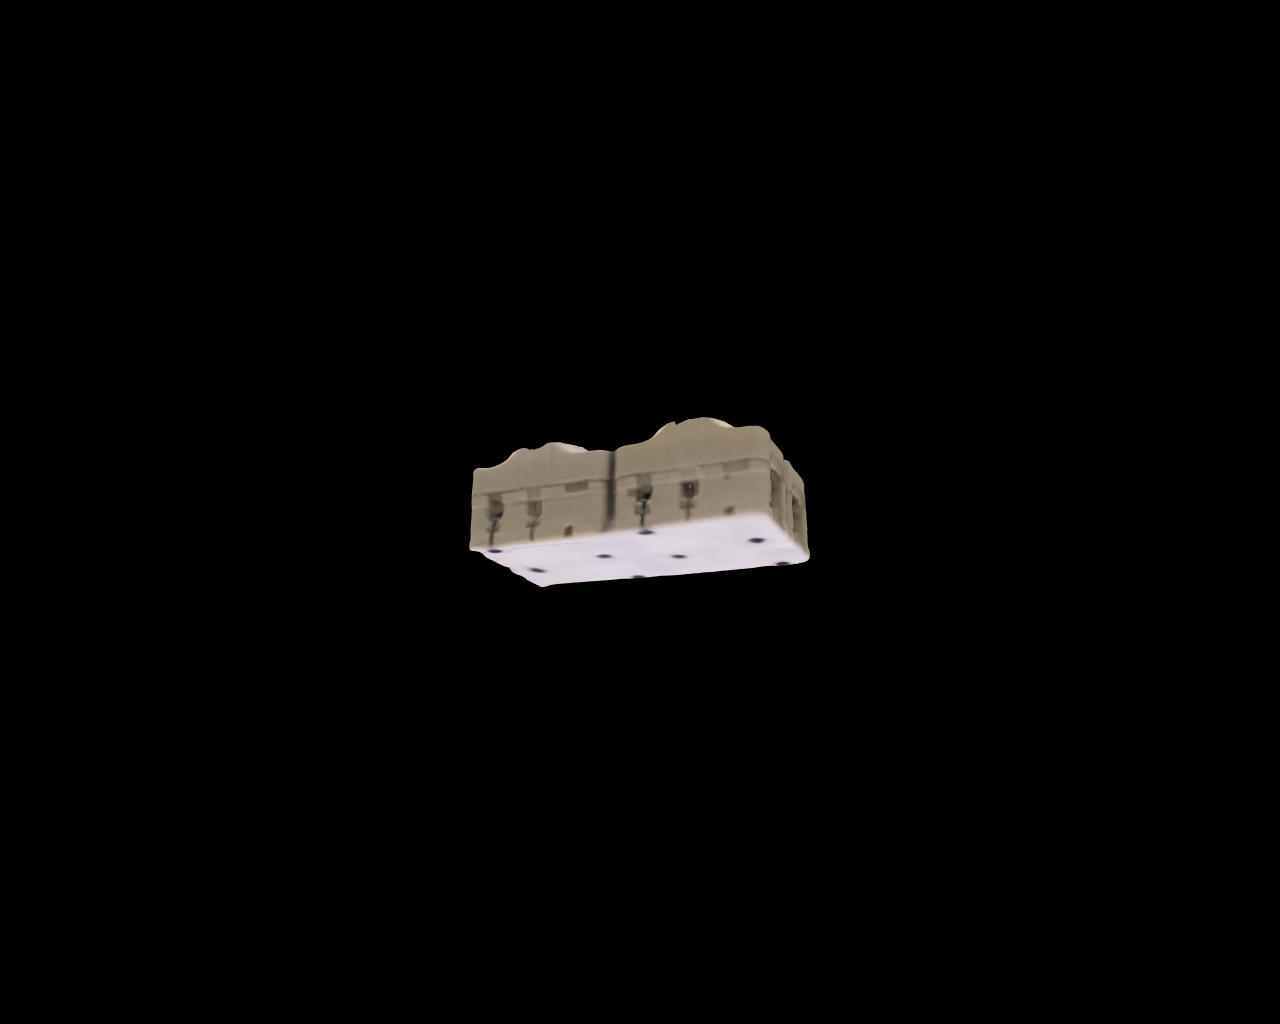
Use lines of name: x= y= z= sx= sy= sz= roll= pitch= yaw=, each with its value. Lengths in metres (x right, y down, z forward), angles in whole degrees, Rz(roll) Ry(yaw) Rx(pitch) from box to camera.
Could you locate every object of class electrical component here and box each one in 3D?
electrical component: x=0.001 y=-0.003 z=0.650 sx=0.186 sy=0.060 sz=0.105 roll=-7 pitch=-19 yaw=20
